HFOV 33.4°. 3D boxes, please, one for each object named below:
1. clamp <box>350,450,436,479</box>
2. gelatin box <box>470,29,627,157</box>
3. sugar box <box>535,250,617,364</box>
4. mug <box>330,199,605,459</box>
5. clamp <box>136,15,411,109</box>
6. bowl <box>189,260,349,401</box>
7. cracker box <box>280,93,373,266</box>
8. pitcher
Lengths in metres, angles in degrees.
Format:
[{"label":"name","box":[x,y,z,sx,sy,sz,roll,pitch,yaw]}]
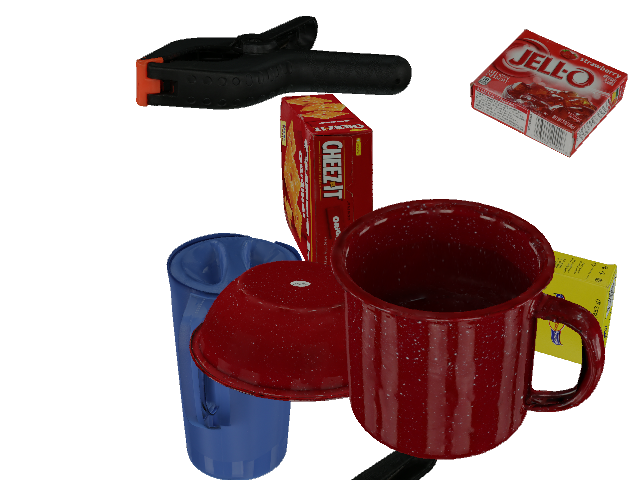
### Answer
[{"label":"clamp","box":[-0.009,0.184,0.646,0.210,0.036,0.164,-5,28,4]},{"label":"gelatin box","box":[0.166,-0.110,0.781,0.089,0.073,0.030,32,-29,26]},{"label":"sugar box","box":[0.179,0.049,0.987,0.176,0.093,0.048,13,33,22]},{"label":"mug","box":[0.063,0.041,0.459,0.117,0.081,0.093,10,34,20]},{"label":"clamp","box":[-0.041,-0.115,0.681,0.171,0.039,0.120,-7,23,-25]},{"label":"bowl","box":[-0.017,0.057,0.799,0.162,0.055,0.162,3,21,-1]},{"label":"cracker box","box":[0.004,-0.062,1.172,0.072,0.164,0.214,-5,18,-8]},{"label":"pitcher","box":[-0.091,0.127,1.090,0.149,0.243,0.145,-11,29,-24]}]
